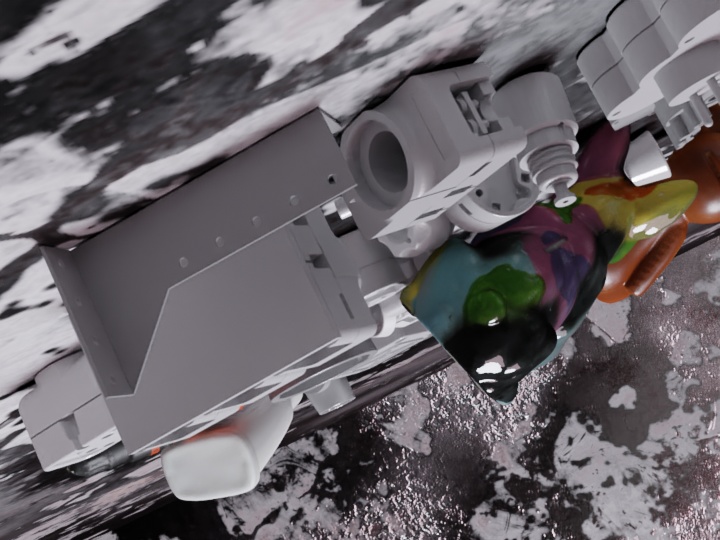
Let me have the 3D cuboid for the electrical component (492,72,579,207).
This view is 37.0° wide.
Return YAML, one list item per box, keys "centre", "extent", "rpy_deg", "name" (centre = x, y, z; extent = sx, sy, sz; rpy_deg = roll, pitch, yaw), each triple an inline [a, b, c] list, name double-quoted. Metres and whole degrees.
- centre: [0.100, -0.072, 0.590]
  extent: [0.040, 0.078, 0.040]
  rpy_deg: [-14, 159, -5]
  name: "electrical component"

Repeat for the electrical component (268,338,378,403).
- centre: [-0.045, 0.071, 0.984]
  extent: [0.108, 0.060, 0.108]
  rpy_deg: [-25, 170, -5]
  name: "electrical component"

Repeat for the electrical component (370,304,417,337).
- centre: [0.026, 0.025, 0.941]
  extent: [0.057, 0.058, 0.078]
  rpy_deg: [-23, 170, -34]
  name: "electrical component"

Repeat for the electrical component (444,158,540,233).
- centre: [0.081, -0.054, 0.685]
  extent: [0.055, 0.055, 0.047]
  rpy_deg: [-22, 173, -21]
  name: "electrical component"

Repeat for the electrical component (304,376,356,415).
- centre: [-0.046, 0.112, 1.146]
  extent: [0.043, 0.077, 0.079]
  rpy_deg: [-29, 170, 16]
  name: "electrical component"

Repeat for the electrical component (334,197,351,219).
- centre: [0.015, -0.046, 0.612]
  extent: [0.061, 0.035, 0.035]
  rpy_deg: [-24, 170, 3]
  name: "electrical component"

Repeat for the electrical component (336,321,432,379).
- centre: [0.012, 0.065, 1.111]
  extent: [0.109, 0.056, 0.109]
  rpy_deg: [-30, 169, 23]
  name: "electrical component"

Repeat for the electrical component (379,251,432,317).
- centre: [0.044, 0.001, 0.860]
  extent: [0.057, 0.058, 0.078]
  rpy_deg: [-28, 170, 28]
  name: "electrical component"

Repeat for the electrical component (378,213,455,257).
- centre: [0.044, -0.034, 0.720]
  extent: [0.062, 0.043, 0.043]
  rpy_deg: [-19, 168, -45]
  name: "electrical component"

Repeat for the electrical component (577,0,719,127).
- centre: [0.168, -0.110, 0.557]
  extent: [0.052, 0.073, 0.138]
  rpy_deg: [-23, 170, -16]
  name: "electrical component"

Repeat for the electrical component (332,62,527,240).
- centre: [0.029, -0.058, 0.539]
  extent: [0.056, 0.050, 0.089]
  rpy_deg: [-19, 168, -37]
  name: "electrical component"

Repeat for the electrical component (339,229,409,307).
- centre: [0.000, 0.000, 0.773]
  extent: [0.055, 0.047, 0.055]
  rpy_deg: [-25, 170, -5]
  name: "electrical component"

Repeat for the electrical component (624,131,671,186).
- centre: [0.230, -0.086, 0.915]
  extent: [0.055, 0.045, 0.045]
  rpy_deg: [-28, 170, 11]
  name: "electrical component"

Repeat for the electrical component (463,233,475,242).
- centre: [0.105, -0.003, 1.006]
  extent: [0.138, 0.052, 0.074]
  rpy_deg: [-19, 168, -36]
  name: "electrical component"

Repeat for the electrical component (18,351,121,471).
- centre: [-0.184, 0.090, 0.735]
  extent: [0.095, 0.059, 0.054]
  rpy_deg: [-32, 169, 28]
  name: "electrical component"

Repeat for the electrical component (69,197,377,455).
- centre: [-0.077, 0.030, 0.609]
  extent: [0.150, 0.089, 0.062]
  rpy_deg: [-30, 169, 23]
  name: "electrical component"
